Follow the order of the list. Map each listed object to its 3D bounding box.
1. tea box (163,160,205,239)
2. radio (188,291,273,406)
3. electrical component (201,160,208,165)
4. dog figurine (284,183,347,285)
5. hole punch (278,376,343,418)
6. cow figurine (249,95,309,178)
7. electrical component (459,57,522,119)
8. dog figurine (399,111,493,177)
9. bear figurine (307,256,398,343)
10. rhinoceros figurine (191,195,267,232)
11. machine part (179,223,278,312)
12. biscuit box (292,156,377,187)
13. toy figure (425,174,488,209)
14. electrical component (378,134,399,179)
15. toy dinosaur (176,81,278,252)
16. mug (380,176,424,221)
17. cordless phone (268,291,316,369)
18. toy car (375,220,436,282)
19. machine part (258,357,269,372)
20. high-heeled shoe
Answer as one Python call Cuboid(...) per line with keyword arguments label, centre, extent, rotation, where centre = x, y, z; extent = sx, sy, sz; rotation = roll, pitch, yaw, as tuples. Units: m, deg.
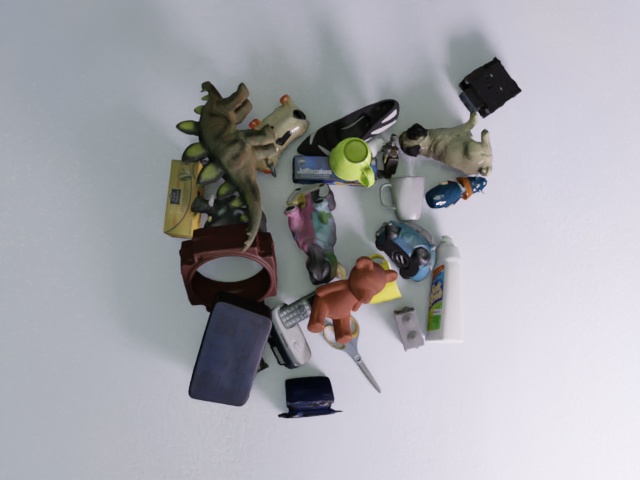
Cuboid(label="tea box", centre=(-0.309, -0.090, 1.234), extent=(0.068, 0.098, 0.169), rotation=(6, 85, -3))
Cuboid(label="radio", centre=(-0.190, 0.235, 1.150), extent=(0.131, 0.073, 0.229), rotation=(16, 103, -10))
Cuboid(label="electrical component", centre=(-0.243, -0.205, 1.290), extent=(0.094, 0.021, 0.063), rotation=(-6, 85, -6))
Cuboid(label="dog figurine", centre=(-0.003, -0.004, 1.251), extent=(0.109, 0.192, 0.219), rotation=(-11, 115, 11))
Cuboid(label="hole punch", centre=(-0.024, 0.353, 1.205), extent=(0.142, 0.115, 0.092), rotation=(0, 76, -5))
Cuboid(label="cow figurine", centre=(-0.109, -0.237, 1.277), extent=(0.195, 0.085, 0.127), rotation=(-42, 82, -9))
Cuboid(label="electrical component", centre=(0.418, -0.375, 1.348), extent=(0.134, 0.058, 0.115), rotation=(-36, 86, -8))
Cuboid(label="dog figurine", centre=(0.298, -0.207, 1.283), extent=(0.191, 0.121, 0.172), rotation=(-15, 51, -3))
Cuboid(label="bear figurine", centre=(0.073, 0.129, 1.173), extent=(0.120, 0.196, 0.132), rotation=(28, 49, -30))
Cuboid(label="rhinoceros figurine", centre=(-0.199, -0.050, 1.209), extent=(0.190, 0.073, 0.112), rotation=(12, 82, -42))
Cuboid(label="machine part", centre=(-0.195, 0.066, 1.173), extent=(0.201, 0.200, 0.087), rotation=(-5, 45, -5))
Cuboid(label="biscuit box", centre=(0.035, -0.165, 1.290), extent=(0.203, 0.059, 0.062), rotation=(1, 84, -4))
Cuboid(label="toy figure", centre=(0.334, -0.122, 1.312), extent=(0.154, 0.064, 0.058), rotation=(-20, 45, -11))
Cuboid(label="electrical component", centre=(0.162, -0.194, 1.290), extent=(0.045, 0.102, 0.078), rotation=(0, 58, -7))
Cuboid(label="toy dinosaur", centre=(-0.192, -0.187, 1.156), extent=(0.199, 0.105, 0.472), rotation=(-26, 60, -5))
Cuboid(label="mug", centre=(0.199, -0.098, 1.288), extent=(0.110, 0.081, 0.107), rotation=(-6, 93, -11))
Cuboid(label="cordless phone", centre=(-0.033, 0.199, 1.243), extent=(0.184, 0.089, 0.146), rotation=(-25, 86, -26))
Cuboid(label="toy car", centre=(0.214, 0.014, 1.274), extent=(0.103, 0.109, 0.162), rotation=(-37, 76, -31))
Cuboid(label="machine part", centre=(-0.195, 0.292, 1.233), extent=(0.139, 0.039, 0.084), rotation=(-27, 95, -9))
Cuboid(label="high-heeled shoe", centre=(0.067, -0.260, 1.261), extent=(0.249, 0.145, 0.086), rotation=(-23, 85, -9))
